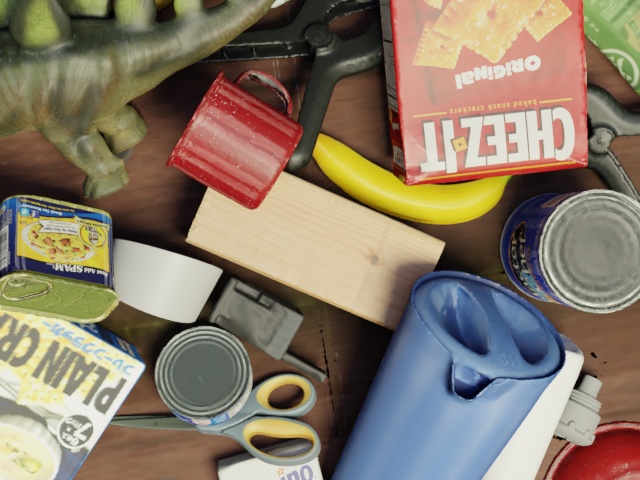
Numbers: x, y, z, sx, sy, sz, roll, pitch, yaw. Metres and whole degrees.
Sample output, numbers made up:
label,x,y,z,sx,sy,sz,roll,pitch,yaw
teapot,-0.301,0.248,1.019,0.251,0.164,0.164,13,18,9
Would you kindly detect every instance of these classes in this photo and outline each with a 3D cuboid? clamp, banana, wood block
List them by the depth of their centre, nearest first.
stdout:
label,x,y,z,sx,sy,sz,roll,pitch,yaw
wood block,-0.006,0.001,0.951,0.206,0.090,0.091,24,89,-3
clamp,0.002,-0.163,0.953,0.209,0.036,0.165,-32,69,-13
clamp,0.260,-0.084,0.982,0.171,0.039,0.120,19,107,11
banana,0.083,-0.052,0.983,0.197,0.037,0.069,7,76,-4

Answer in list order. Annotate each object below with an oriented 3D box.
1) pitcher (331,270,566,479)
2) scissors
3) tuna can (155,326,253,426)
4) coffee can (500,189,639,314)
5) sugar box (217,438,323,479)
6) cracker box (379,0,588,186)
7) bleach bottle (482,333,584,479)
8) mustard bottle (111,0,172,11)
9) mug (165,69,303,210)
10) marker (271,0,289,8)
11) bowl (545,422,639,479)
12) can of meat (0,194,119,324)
label,x,y,z,sx,sy,sz,roll,pitch,yaw
pitcher,0.098,0.151,0.909,0.149,0.145,0.243,0,128,-35
scissors,-0.090,0.153,0.980,0.202,0.016,0.096,13,58,16
tuna can,-0.103,0.123,0.960,0.086,0.034,0.086,-1,68,1
coffee can,0.224,0.008,0.938,0.102,0.140,0.103,0,91,-4
sugar box,-0.028,0.278,0.976,0.093,0.048,0.176,-16,93,-3
cracker box,0.139,-0.162,0.911,0.164,0.072,0.214,-6,103,-3
bleach bottle,0.163,0.203,0.969,0.068,0.102,0.251,18,98,-1
mustard bottle,-0.155,-0.257,0.954,0.191,0.058,0.096,-32,92,-2
mug,-0.062,-0.086,0.864,0.081,0.093,0.117,30,61,-7
marker,-0.020,-0.235,0.981,0.121,0.020,0.020,-28,92,-2
bowl,0.289,0.253,0.989,0.162,0.055,0.162,0,91,-3
can of meat,-0.220,0.015,0.885,0.101,0.058,0.084,13,52,-31
